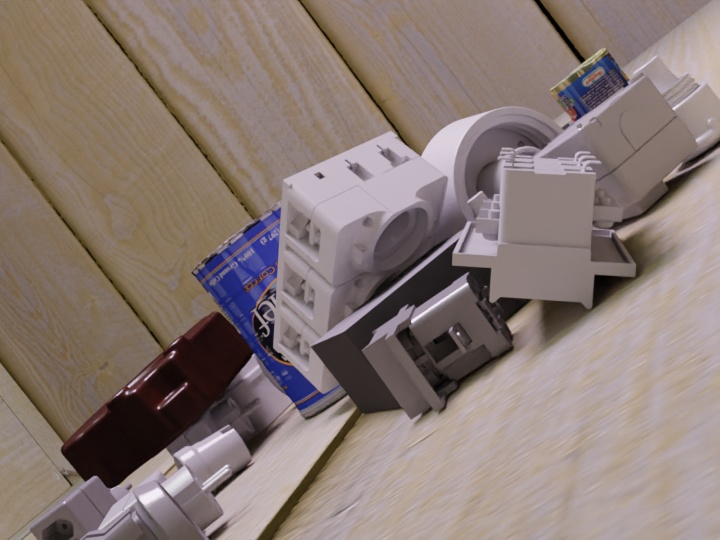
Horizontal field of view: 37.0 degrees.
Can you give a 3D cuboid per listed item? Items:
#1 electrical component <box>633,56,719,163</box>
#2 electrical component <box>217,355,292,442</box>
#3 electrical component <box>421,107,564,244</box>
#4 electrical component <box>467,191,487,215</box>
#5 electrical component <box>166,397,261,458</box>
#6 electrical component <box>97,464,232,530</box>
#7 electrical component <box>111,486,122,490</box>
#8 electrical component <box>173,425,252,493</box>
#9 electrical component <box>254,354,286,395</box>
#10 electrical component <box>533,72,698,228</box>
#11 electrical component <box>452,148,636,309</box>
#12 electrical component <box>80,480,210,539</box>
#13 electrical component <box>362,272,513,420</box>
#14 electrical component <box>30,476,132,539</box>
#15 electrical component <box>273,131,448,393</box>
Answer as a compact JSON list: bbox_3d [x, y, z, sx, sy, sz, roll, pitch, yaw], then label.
[{"bbox_3d":[0.188,-0.098,0.639,0.048,0.062,0.048,-38,2,1],"label":"electrical component"},{"bbox_3d":[-0.122,0.131,1.001,0.113,0.057,0.078,-37,2,34],"label":"electrical component"},{"bbox_3d":[0.098,-0.055,0.708,0.108,0.108,0.060,-39,8,-21],"label":"electrical component"},{"bbox_3d":[0.088,-0.020,0.653,0.035,0.061,0.035,-38,2,2],"label":"electrical component"},{"bbox_3d":[-0.114,0.132,0.900,0.076,0.047,0.083,-37,6,3],"label":"electrical component"},{"bbox_3d":[-0.106,0.140,0.630,0.076,0.047,0.083,-38,2,-8],"label":"electrical component"},{"bbox_3d":[-0.203,0.207,0.825,0.066,0.047,0.077,-39,2,-28],"label":"electrical component"},{"bbox_3d":[-0.109,0.142,0.800,0.046,0.040,0.040,-32,-1,-22],"label":"electrical component"},{"bbox_3d":[-0.052,0.067,0.923,0.051,0.080,0.080,-33,-1,-36],"label":"electrical component"},{"bbox_3d":[0.141,-0.060,0.630,0.062,0.061,0.096,-39,2,-25],"label":"electrical component"},{"bbox_3d":[0.089,-0.025,0.523,0.079,0.063,0.121,4,10,8],"label":"electrical component"},{"bbox_3d":[-0.100,0.135,0.498,0.057,0.058,0.078,-41,3,-13],"label":"electrical component"},{"bbox_3d":[0.041,0.035,0.532,0.064,0.042,0.081,-34,3,10],"label":"electrical component"},{"bbox_3d":[-0.181,0.180,0.769,0.047,0.065,0.077,-37,2,32],"label":"electrical component"},{"bbox_3d":[0.000,0.000,0.697,0.089,0.062,0.150,-28,-36,-32],"label":"electrical component"}]
